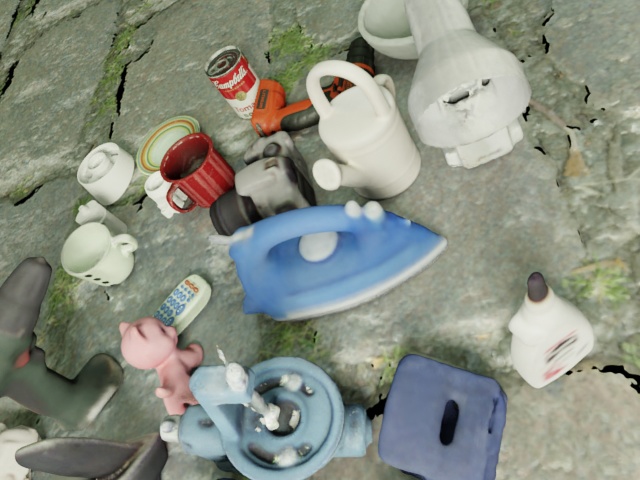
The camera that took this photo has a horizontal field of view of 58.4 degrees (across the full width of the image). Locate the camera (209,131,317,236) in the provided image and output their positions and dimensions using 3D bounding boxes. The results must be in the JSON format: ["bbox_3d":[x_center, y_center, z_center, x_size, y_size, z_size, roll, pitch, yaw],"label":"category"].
[{"bbox_3d":[-0.086,-0.068,0.788,0.136,0.101,0.143,-23,51,14],"label":"camera"}]

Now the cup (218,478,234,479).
[{"bbox_3d":[-0.084,0.297,0.550,0.091,0.095,0.118,27,75,38],"label":"cup"}]

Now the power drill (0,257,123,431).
[{"bbox_3d":[-0.354,0.154,0.715,0.075,0.209,0.230,26,75,38],"label":"power drill"}]

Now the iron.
[{"bbox_3d":[0.006,0.002,0.665,0.257,0.142,0.118,-17,53,18],"label":"iron"}]

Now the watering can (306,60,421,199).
[{"bbox_3d":[0.048,-0.136,0.698,0.100,0.195,0.173,-10,55,23],"label":"watering can"}]

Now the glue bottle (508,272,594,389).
[{"bbox_3d":[0.195,0.072,0.495,0.078,0.174,0.037,-41,49,-1],"label":"glue bottle"}]

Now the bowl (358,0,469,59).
[{"bbox_3d":[0.144,-0.324,0.849,0.167,0.075,0.167,-14,54,20],"label":"bowl"}]

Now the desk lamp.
[{"bbox_3d":[0.159,-0.174,0.651,0.117,0.214,0.203,-20,52,16],"label":"desk lamp"}]

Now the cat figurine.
[{"bbox_3d":[-0.195,0.146,0.694,0.067,0.118,0.127,-36,50,3],"label":"cat figurine"}]

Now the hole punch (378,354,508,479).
[{"bbox_3d":[0.116,0.168,0.529,0.100,0.091,0.109,3,62,30],"label":"hole punch"}]

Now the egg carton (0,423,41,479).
[{"bbox_3d":[-0.423,0.315,0.738,0.107,0.070,0.150,-5,58,26],"label":"egg carton"}]

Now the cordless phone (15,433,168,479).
[{"bbox_3d":[-0.272,0.249,0.624,0.147,0.186,0.094,-24,51,13],"label":"cordless phone"}]

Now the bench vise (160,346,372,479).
[{"bbox_3d":[-0.076,0.177,0.542,0.207,0.220,0.121,-27,51,11],"label":"bench vise"}]
